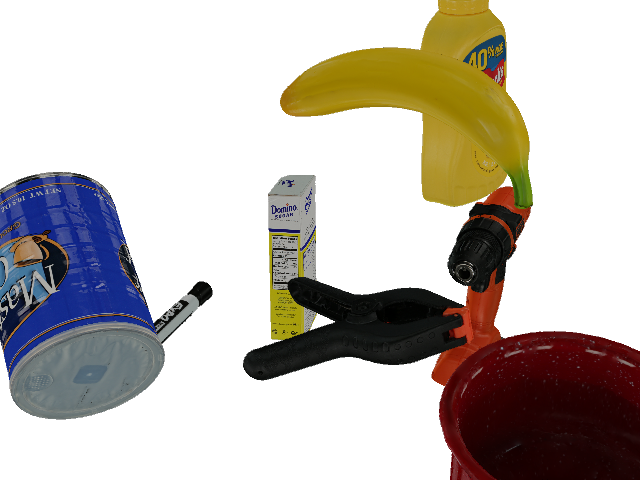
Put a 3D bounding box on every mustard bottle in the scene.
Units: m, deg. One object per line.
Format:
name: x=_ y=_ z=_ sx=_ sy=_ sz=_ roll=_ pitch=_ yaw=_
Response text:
mustard bottle: x=0.120 y=-0.132 z=0.893 sx=0.058 sy=0.192 sz=0.096 roll=17 pitch=33 yaw=38

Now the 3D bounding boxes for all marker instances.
marker: x=-0.132 y=0.070 z=0.959 sx=0.020 sy=0.020 sz=0.121 roll=0 pitch=25 yaw=27

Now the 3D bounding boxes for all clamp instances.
clamp: x=0.026 y=0.070 z=0.812 sx=0.172 sy=0.039 sz=0.120 roll=1 pitch=38 yaw=30

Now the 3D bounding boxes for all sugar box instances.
sugar box: x=-0.032 y=0.019 z=1.242 sx=0.048 sy=0.176 sz=0.093 roll=0 pitch=17 yaw=10

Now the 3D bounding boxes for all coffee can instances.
coffee can: x=-0.177 y=0.038 z=0.742 sx=0.102 sy=0.140 sz=0.103 roll=-17 pitch=-35 yaw=-12

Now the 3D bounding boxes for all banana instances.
banana: x=0.054 y=-0.085 z=0.657 sx=0.198 sy=0.069 sz=0.037 roll=27 pitch=7 yaw=36

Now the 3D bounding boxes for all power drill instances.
power drill: x=0.157 y=0.055 z=1.062 sx=0.057 sy=0.188 sz=0.184 roll=18 pitch=29 yaw=18

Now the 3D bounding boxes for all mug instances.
mug: x=0.101 y=0.095 z=0.393 sx=0.117 sy=0.081 sz=0.093 roll=5 pitch=36 yaw=9
